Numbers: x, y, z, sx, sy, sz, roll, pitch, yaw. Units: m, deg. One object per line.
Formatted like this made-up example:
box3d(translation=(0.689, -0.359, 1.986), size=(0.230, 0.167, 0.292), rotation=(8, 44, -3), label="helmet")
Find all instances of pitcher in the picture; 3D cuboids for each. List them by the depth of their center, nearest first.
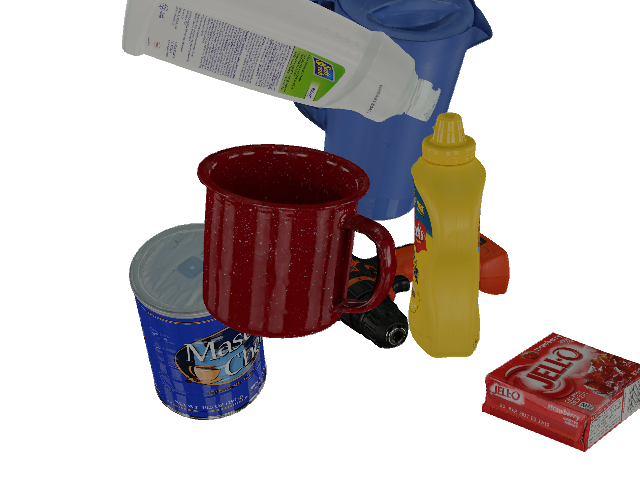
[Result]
box3d(translation=(0.056, -0.141, 1.055), size=(0.144, 0.243, 0.149), rotation=(-24, 53, -30), label="pitcher")

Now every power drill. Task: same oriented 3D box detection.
box3d(translation=(0.093, 0.040, 1.078), size=(0.187, 0.057, 0.185), rotation=(-12, 28, -22), label="power drill")

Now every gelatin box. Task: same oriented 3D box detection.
box3d(translation=(0.158, 0.094, 0.683), size=(0.073, 0.030, 0.089), rotation=(19, 26, 37), label="gelatin box")

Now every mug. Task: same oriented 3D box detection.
box3d(translation=(-0.012, 0.004, 0.582), size=(0.117, 0.081, 0.093), rotation=(16, 26, 23), label="mug")

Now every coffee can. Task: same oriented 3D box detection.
box3d(translation=(-0.101, 0.070, 0.911), size=(0.103, 0.140, 0.103), rotation=(-2, 45, 1), label="coffee can")

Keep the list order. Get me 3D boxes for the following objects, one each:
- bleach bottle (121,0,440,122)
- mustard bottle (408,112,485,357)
box3d(translation=(-0.028, -0.150, 0.849), size=(0.250, 0.068, 0.103), rotation=(22, -30, -4), label="bleach bottle")
box3d(translation=(0.101, -0.009, 0.852), size=(0.058, 0.192, 0.096), rotation=(-1, 26, 0), label="mustard bottle")
